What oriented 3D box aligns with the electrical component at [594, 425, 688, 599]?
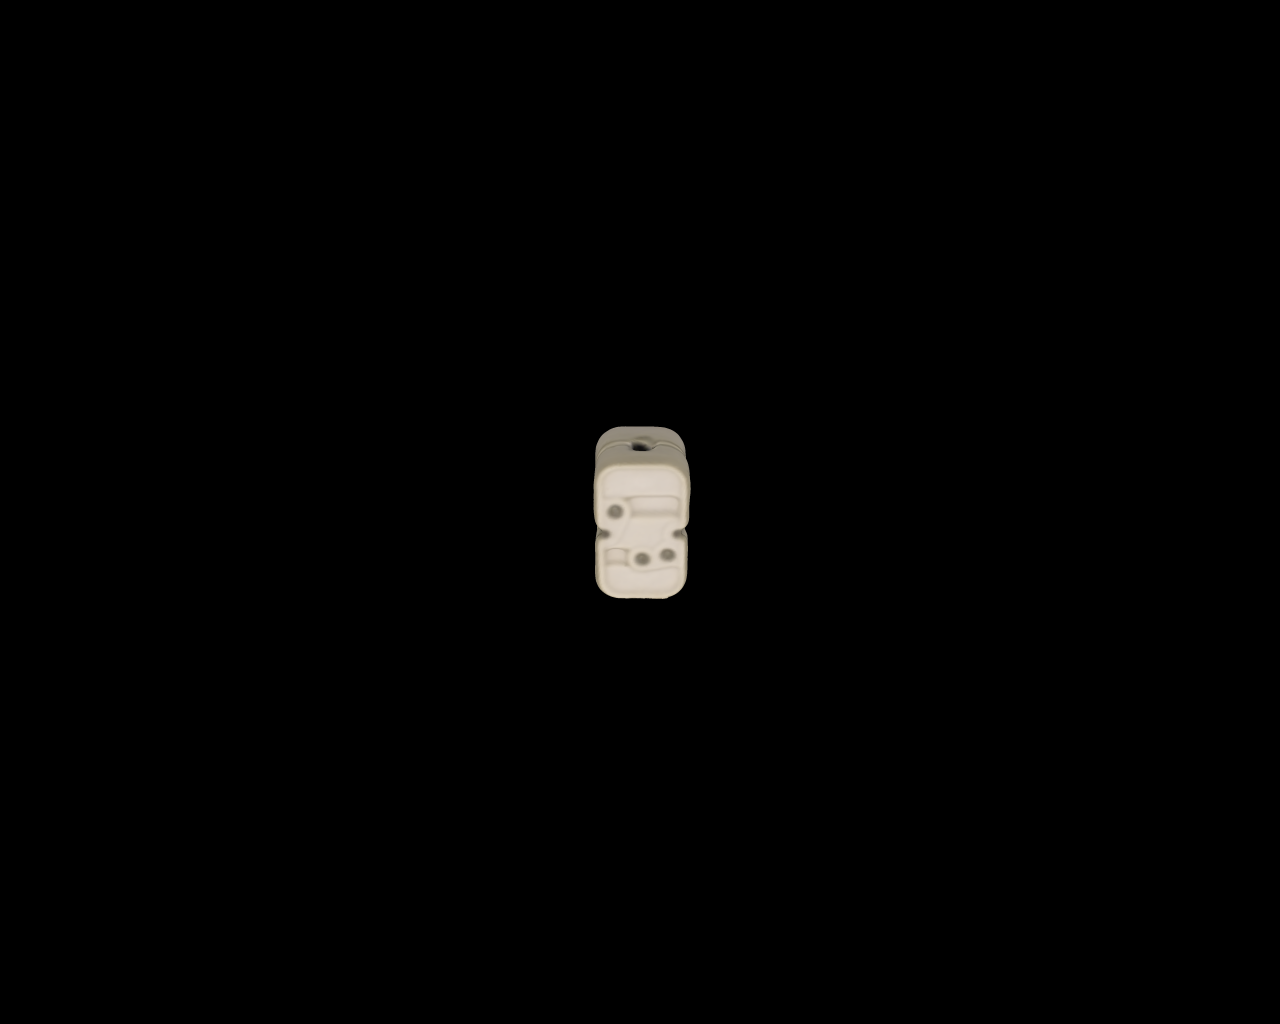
[{"bbox_3d":[0.001,-0.003,0.650,0.054,0.095,0.059,0,32,0],"label":"electrical component"}]
